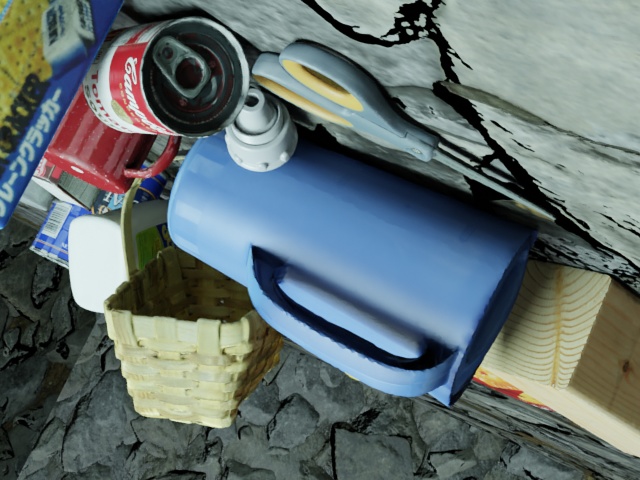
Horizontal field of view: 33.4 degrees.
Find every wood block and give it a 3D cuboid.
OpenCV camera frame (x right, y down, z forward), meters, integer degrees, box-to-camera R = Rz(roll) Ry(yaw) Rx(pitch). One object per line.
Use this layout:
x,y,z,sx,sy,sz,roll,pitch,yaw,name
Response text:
0.231,0.102,0.826,0.205,0.091,0.090,32,168,-35,wood block

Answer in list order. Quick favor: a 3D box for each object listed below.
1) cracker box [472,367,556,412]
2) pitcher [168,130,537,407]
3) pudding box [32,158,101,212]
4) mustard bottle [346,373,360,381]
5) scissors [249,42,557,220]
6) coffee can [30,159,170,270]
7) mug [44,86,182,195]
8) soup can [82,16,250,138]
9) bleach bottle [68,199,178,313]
0.165,0.091,0.994,0.164,0.072,0.213,22,170,17,cracker box
0.014,0.009,0.739,0.243,0.145,0.149,26,174,16,pitcher
-0.228,-0.083,1.005,0.039,0.090,0.113,23,171,10,pudding box
0.022,0.056,1.078,0.096,0.058,0.191,3,129,50,mustard bottle
0.052,-0.063,0.605,0.202,0.016,0.096,25,171,3,scissors
-0.243,-0.030,1.183,0.103,0.140,0.103,24,171,4,coffee can
-0.163,-0.085,0.848,0.117,0.081,0.093,22,170,21,mug
-0.095,-0.097,0.642,0.068,0.068,0.102,31,170,-31,soup can
-0.173,-0.005,1.143,0.068,0.102,0.250,8,-162,19,bleach bottle
